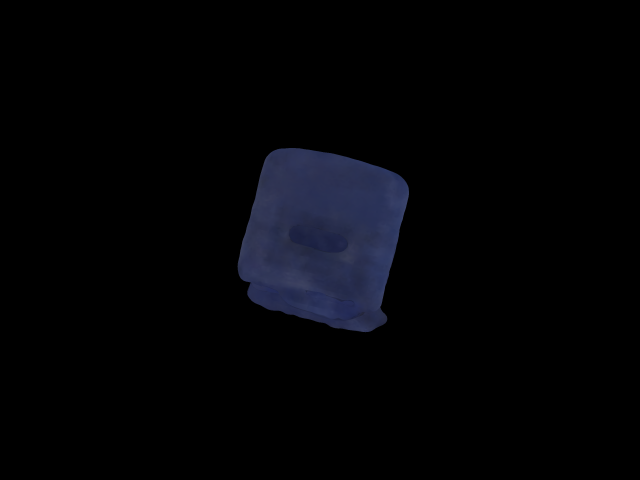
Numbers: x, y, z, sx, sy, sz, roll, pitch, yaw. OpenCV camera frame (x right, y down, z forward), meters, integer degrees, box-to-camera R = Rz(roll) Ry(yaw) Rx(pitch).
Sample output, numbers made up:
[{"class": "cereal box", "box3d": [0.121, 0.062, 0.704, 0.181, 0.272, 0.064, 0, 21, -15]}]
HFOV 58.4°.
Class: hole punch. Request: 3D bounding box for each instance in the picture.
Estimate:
[{"class": "hole punch", "box3d": [0.004, 0.001, 0.400, 0.108, 0.091, 0.101, 13, 62, 7]}]
